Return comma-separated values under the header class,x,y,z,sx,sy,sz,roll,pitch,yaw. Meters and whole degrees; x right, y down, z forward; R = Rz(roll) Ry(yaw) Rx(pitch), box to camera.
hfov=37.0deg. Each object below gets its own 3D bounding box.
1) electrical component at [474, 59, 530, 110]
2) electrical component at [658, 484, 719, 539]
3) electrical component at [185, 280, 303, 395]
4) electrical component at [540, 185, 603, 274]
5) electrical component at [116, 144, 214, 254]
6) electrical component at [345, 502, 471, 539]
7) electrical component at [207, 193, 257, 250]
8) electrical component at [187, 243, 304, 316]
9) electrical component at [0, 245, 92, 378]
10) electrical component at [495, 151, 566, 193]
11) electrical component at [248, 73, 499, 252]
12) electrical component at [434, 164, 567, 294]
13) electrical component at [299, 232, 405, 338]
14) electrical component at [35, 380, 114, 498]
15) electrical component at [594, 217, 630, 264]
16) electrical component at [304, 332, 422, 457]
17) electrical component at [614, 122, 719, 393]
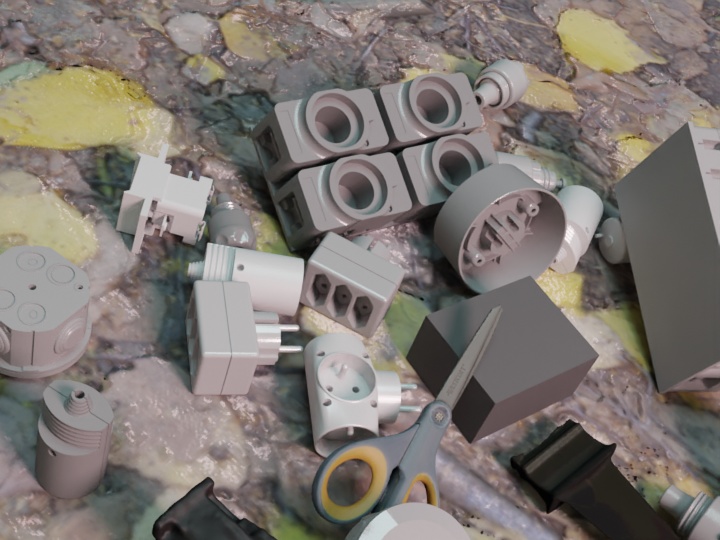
class,x,y,z,sx,sy,sz,roll,pitch,yaw
electrical component,0.129,-0.173,1.025,0.043,0.043,0.062,40,50,17
electrical component,0.239,0.174,0.747,0.062,0.048,0.048,35,46,26
electrical component,-0.078,0.047,0.747,0.077,0.047,0.065,2,49,-18
electrical component,0.175,-0.032,0.912,0.043,0.043,0.081,28,46,7
electrical component,-0.146,-0.052,0.817,0.064,0.042,0.081,15,47,-9
electrical component,0.026,0.180,0.641,0.080,0.051,0.080,5,74,-19
electrical component,-0.100,-0.034,0.823,0.035,0.035,0.061,0,47,-20
electrical component,-0.085,0.006,0.784,0.081,0.043,0.043,10,47,-11
electrical component,-0.218,0.027,0.712,0.080,0.051,0.080,10,47,-11
electrical component,0.143,-0.080,0.948,0.078,0.040,0.040,7,47,-14
electrical component,0.019,-0.092,0.871,0.186,0.060,0.105,-15,82,-31
electrical component,0.110,-0.033,0.856,0.099,0.099,0.064,-18,51,-32
electrical component,0.000,0.000,0.818,0.066,0.047,0.076,28,46,6
electrical component,-0.171,0.097,0.644,0.043,0.081,0.043,10,47,-11
electrical component,0.245,-0.027,0.935,0.078,0.040,0.040,-5,51,-24
electrical component,0.004,0.087,0.742,0.079,0.044,0.077,4,48,-16
electrical component,0.273,-0.007,0.849,0.060,0.105,0.186,3,65,-21
